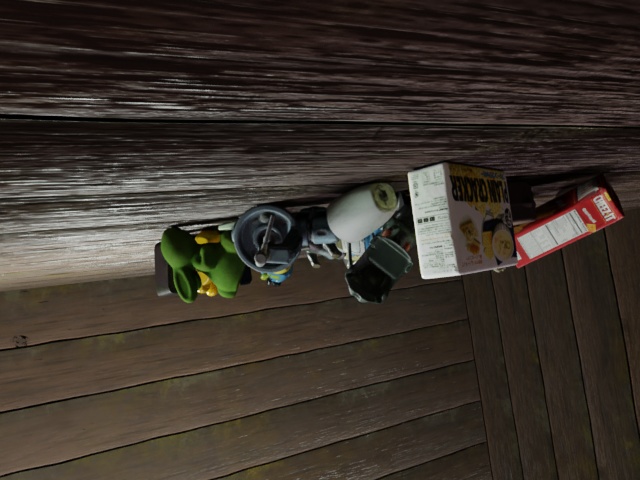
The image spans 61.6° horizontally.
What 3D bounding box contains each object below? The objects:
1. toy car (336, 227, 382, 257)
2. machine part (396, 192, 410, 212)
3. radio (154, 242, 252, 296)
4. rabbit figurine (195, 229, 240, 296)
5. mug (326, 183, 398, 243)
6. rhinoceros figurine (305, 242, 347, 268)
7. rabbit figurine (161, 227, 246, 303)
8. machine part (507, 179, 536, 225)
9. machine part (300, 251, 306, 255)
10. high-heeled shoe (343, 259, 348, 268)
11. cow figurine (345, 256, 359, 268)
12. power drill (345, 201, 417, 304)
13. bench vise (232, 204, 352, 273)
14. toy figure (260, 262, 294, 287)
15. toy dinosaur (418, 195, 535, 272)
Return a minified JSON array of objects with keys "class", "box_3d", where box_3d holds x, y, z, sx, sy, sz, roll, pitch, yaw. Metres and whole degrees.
[{"class":"toy car","box_3d":[0.081,-0.007,1.078,0.103,0.109,0.162,-9,-167,-12]},{"class":"machine part","box_3d":[0.114,-0.065,0.997,0.139,0.039,0.084,-9,-176,-9]},{"class":"radio","box_3d":[-0.282,0.058,1.300,0.229,0.131,0.073,-4,175,-44]},{"class":"rabbit figurine","box_3d":[-0.237,0.041,1.208,0.122,0.162,0.173,-21,-170,17]},{"class":"mug","box_3d":[0.083,-0.049,0.869,0.109,0.081,0.107,0,162,-33]},{"class":"rhinoceros figurine","box_3d":[-0.002,-0.003,1.143,0.190,0.112,0.073,12,144,-36]},{"class":"rabbit figurine","box_3d":[-0.233,0.037,1.060,0.170,0.159,0.121,18,-168,-4]},{"class":"machine part","box_3d":[0.302,-0.060,1.067,0.201,0.087,0.201,-8,177,-14]},{"class":"machine part","box_3d":[-0.044,-0.003,1.291,0.243,0.079,0.079,-10,175,31]},{"class":"high-heeled shoe","box_3d":[0.165,0.015,1.436,0.249,0.145,0.086,-9,177,37]},{"class":"cow figurine","box_3d":[0.123,0.019,1.354,0.195,0.085,0.127,9,146,23]},{"class":"power drill","box_3d":[0.118,0.009,0.887,0.232,0.086,0.207,-53,-178,19]},{"class":"bench vise","box_3d":[-0.053,0.001,0.910,0.224,0.128,0.240,7,-167,4]},{"class":"toy figure","box_3d":[-0.102,0.044,1.236,0.089,0.082,0.180,3,151,-13]},{"class":"toy dinosaur","box_3d":[0.362,-0.034,1.307,0.405,0.131,0.192,5,132,-3]}]
